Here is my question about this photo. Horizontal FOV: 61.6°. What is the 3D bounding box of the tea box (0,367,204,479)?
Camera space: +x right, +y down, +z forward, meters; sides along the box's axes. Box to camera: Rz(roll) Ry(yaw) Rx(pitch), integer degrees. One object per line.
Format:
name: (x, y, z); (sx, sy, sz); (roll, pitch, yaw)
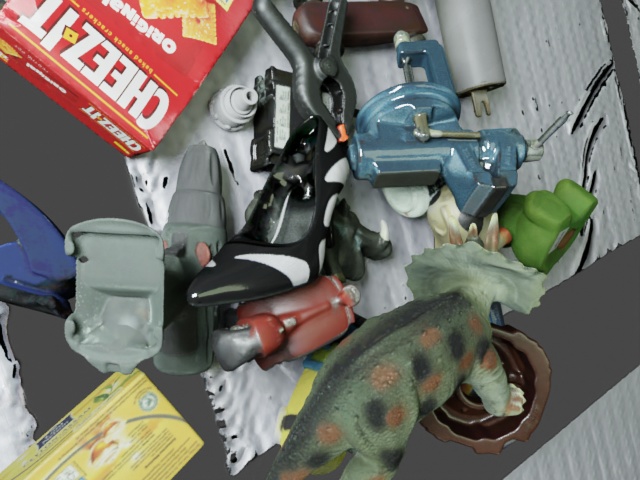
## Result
tea box: (-0.203, 0.205, 0.478); (0.169, 0.068, 0.098); (-42, 109, -29)

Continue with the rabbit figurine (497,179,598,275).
rabbit figurine: (0.275, -0.038, 0.766); (0.121, 0.170, 0.158); (-27, 142, -29)

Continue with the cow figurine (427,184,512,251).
cow figurine: (0.182, 0.013, 0.693); (0.127, 0.086, 0.194); (-39, 138, -17)

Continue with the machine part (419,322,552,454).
machine part: (0.203, 0.182, 0.692); (0.179, 0.056, 0.179); (0, 93, 3)

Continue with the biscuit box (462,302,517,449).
biscuit box: (0.230, 0.184, 0.758); (0.059, 0.063, 0.202); (-14, 93, -32)

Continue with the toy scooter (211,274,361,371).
toy scooter: (-0.028, 0.076, 0.523); (0.135, 0.184, 0.075); (-24, 88, -4)

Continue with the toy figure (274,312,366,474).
toy figure: (0.013, 0.168, 0.605); (0.082, 0.089, 0.180); (37, 71, -19)

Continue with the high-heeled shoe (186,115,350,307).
high-heeled shoe: (-0.041, -0.037, 0.493); (0.249, 0.086, 0.145); (-27, 111, -59)

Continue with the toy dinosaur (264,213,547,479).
toy dinosaur: (0.071, 0.120, 0.492); (0.405, 0.131, 0.192); (-32, 120, -28)

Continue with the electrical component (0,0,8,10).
electrical component: (-0.294, -0.221, 0.482); (0.094, 0.021, 0.063); (30, 72, -28)

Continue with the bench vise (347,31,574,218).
bench vise: (0.136, -0.146, 0.615); (0.224, 0.128, 0.240); (-8, 64, 4)

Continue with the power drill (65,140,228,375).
power drill: (-0.137, 0.016, 0.474); (0.086, 0.207, 0.231); (3, 93, 0)

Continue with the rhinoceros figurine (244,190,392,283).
rhinoceros figurine: (-0.001, -0.002, 0.626); (0.190, 0.073, 0.112); (16, 67, -29)

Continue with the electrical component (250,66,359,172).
electrical component: (-0.014, -0.129, 0.632); (0.134, 0.058, 0.114); (6, 85, -32)

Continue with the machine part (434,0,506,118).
machine part: (0.217, -0.299, 0.780); (0.079, 0.079, 0.243); (-14, 93, -33)

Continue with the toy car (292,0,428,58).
toy car: (0.053, -0.274, 0.689); (0.202, 0.053, 0.089); (-17, 78, -32)

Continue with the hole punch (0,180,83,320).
hole punch: (-0.241, 0.011, 0.437); (0.116, 0.142, 0.092); (24, 70, -17)
